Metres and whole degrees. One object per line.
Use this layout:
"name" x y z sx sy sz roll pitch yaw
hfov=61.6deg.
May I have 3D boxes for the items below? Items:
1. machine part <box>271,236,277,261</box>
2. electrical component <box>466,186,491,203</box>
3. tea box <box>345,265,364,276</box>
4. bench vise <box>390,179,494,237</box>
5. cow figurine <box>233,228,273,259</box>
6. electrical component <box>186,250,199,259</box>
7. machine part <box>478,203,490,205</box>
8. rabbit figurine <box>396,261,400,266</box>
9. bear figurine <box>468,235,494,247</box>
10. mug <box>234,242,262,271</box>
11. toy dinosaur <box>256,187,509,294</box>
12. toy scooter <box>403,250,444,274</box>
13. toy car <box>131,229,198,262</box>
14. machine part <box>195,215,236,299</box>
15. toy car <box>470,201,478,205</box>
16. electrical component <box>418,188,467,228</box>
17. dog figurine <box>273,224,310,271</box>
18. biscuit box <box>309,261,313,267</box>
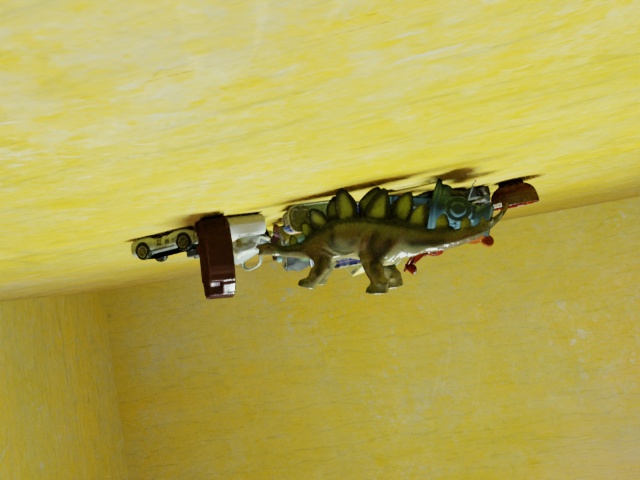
"machine part" -0.036 0.006 1.630 0.202 0.087 0.201 -12 175 43
"electrical component" 0.378 -0.105 1.332 0.078 0.045 0.102 -4 173 -44
"tea box" 0.125 0.034 1.433 0.098 0.068 0.169 -44 168 17
"bench vise" 0.234 -0.066 1.115 0.241 0.128 0.223 10 -168 16
"cow figurine" -0.152 -0.008 1.247 0.098 0.068 0.167 -18 -175 3
"electrical component" -0.291 0.012 1.250 0.094 0.063 0.021 -9 176 11
"machine part" 0.451 -0.084 1.577 0.079 0.079 0.243 -10 175 6
"rabbit figurine" 0.180 -0.011 1.579 0.159 0.170 0.121 -55 164 18
"bear figurine" 0.339 -0.035 1.371 0.196 0.120 0.131 -7 143 10
"mug" -0.180 0.018 1.369 0.107 0.109 0.081 -25 170 22
"toy dinosaur" 0.105 0.000 1.009 0.472 0.198 0.105 0 -173 12
"toy scooter" 0.180 0.011 1.186 0.184 0.135 0.075 21 137 8
"toy car" -0.333 0.010 1.206 0.202 0.056 0.073 -13 169 23
"machine part" -0.211 0.037 1.078 0.056 0.179 0.179 -6 175 -19
"toy car" 0.326 -0.083 1.464 0.202 0.053 0.089 -10 160 20
"electrical component" 0.298 -0.051 1.273 0.115 0.134 0.058 -6 175 -22
"dog figurine" -0.003 -0.004 1.358 0.219 0.108 0.192 -13 -163 -15
"biscuit box" 0.041 0.004 1.495 0.203 0.059 0.063 -23 -153 -22
